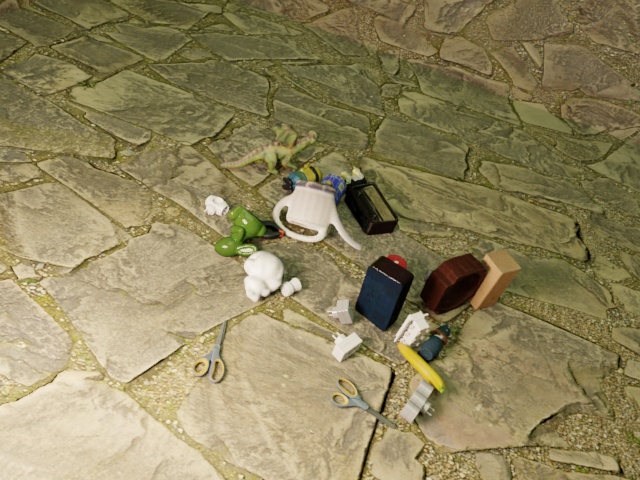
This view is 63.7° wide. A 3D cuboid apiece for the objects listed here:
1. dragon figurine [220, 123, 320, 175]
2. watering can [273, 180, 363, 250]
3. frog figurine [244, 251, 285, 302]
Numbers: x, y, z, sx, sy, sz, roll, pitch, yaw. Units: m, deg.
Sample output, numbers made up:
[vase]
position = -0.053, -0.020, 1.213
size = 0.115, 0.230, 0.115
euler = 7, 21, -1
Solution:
[dragon figurine]
position = -0.183, -0.380, 2.059
size = 0.412, 0.237, 0.124
euler = -10, 54, -29
[watering can]
position = 0.006, -0.094, 1.873
size = 0.348, 0.103, 0.226
euler = 14, 83, 3
[frog figurine]
position = -0.188, 0.112, 1.633
size = 0.137, 0.120, 0.162
euler = 44, 34, 0
